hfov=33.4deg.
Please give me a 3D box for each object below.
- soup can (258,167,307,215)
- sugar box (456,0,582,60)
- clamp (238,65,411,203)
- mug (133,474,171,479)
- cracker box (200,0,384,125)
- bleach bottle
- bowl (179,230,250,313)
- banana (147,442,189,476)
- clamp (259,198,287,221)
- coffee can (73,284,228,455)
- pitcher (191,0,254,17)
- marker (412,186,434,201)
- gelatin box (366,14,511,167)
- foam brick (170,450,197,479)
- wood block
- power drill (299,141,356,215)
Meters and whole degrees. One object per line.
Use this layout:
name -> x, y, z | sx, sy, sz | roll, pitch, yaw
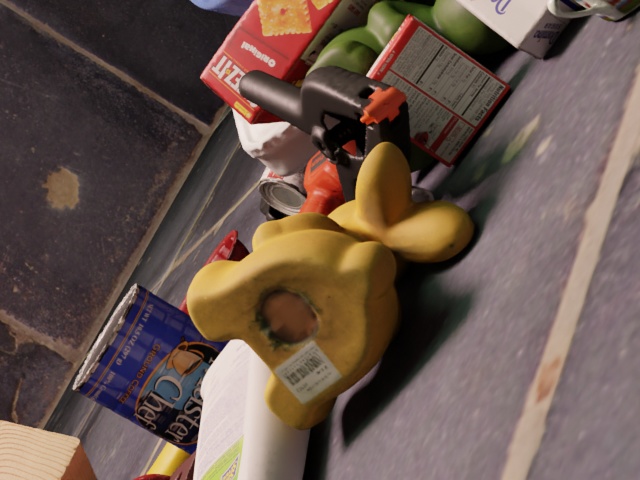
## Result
soup can -> -0.017, -0.084, 1.161 | 0.102, 0.068, 0.069 | -64, 13, -25
sugar box -> 0.163, -0.219, 0.711 | 0.048, 0.093, 0.176 | 5, -54, -53
clamp -> 0.008, -0.082, 0.765 | 0.036, 0.164, 0.210 | -42, -1, -15
mug -> -0.135, 0.238, 0.806 | 0.082, 0.093, 0.117 | -40, 52, 44
cracker box -> 0.010, -0.203, 0.913 | 0.214, 0.072, 0.164 | -51, -11, 19
bleach bottle -> -0.049, 0.157, 0.698 | 0.103, 0.068, 0.250 | -54, 15, 27
bowl -> -0.114, 0.071, 1.192 | 0.162, 0.055, 0.162 | -55, 12, 17
banana -> -0.145, 0.215, 0.973 | 0.198, 0.037, 0.070 | -52, 32, 13
clamp -> -0.038, -0.075, 1.293 | 0.120, 0.039, 0.171 | -57, 12, -1
coffee can -> -0.120, 0.115, 0.896 | 0.103, 0.140, 0.103 | -55, 12, 17
pitcher -> -0.024, -0.264, 1.040 | 0.145, 0.242, 0.149 | 45, 123, 33
marker -> 0.063, -0.035, 0.824 | 0.020, 0.020, 0.121 | -58, 12, 1
gelatin box -> 0.080, -0.107, 0.767 | 0.073, 0.089, 0.030 | -55, 9, 15
foam brick -> -0.089, 0.202, 0.765 | 0.053, 0.051, 0.078 | -47, 16, 44
wood block -> -0.231, 0.250, 0.890 | 0.206, 0.090, 0.090 | 82, -157, -47
power drill -> -0.006, 0.001, 0.922 | 0.187, 0.057, 0.185 | -63, 13, -21
